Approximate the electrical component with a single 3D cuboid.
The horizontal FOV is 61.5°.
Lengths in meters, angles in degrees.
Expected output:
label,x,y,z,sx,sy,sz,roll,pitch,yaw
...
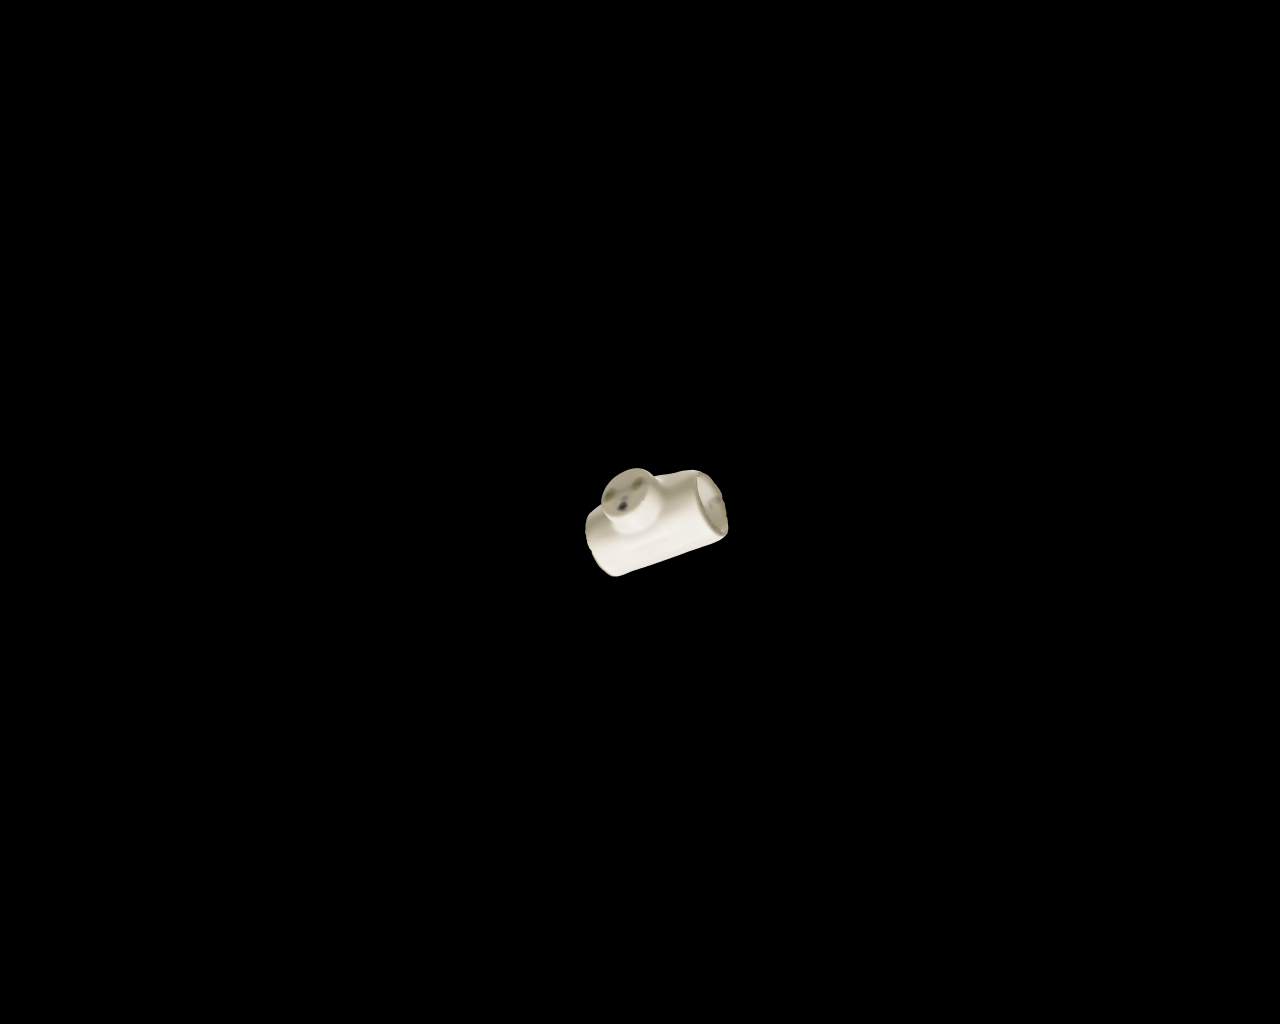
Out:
label,x,y,z,sx,sy,sz,roll,pitch,yaw
electrical component,0.001,-0.003,0.650,0.077,0.043,0.079,-22,-45,24
